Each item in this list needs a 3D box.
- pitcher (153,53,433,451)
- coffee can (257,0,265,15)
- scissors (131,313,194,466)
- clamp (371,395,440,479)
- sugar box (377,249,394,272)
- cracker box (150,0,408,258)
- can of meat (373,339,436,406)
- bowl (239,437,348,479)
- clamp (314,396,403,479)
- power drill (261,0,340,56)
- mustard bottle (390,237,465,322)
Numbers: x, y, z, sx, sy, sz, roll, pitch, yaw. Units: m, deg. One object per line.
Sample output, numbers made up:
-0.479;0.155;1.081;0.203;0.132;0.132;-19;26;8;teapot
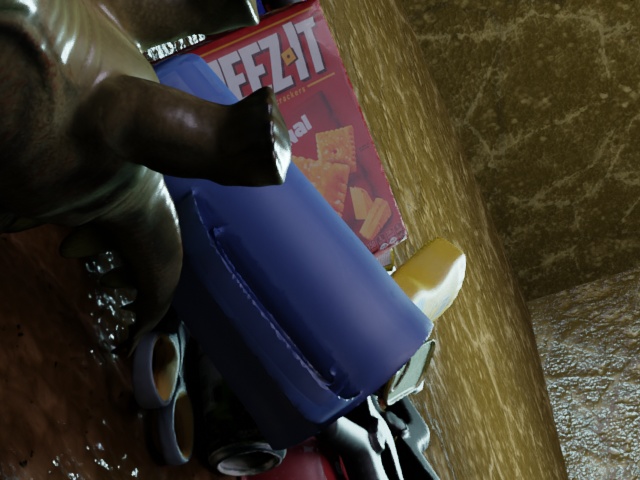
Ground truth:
-0.049;0.006;0.677;0.144;0.149;0.243;-41;95;-34;pitcher
-0.081;-0.271;1.061;0.103;0.103;0.140;-94;159;-46;coffee can
-0.094;0.084;0.730;0.201;0.016;0.096;-68;147;-79;scissors
0.072;0.195;1.024;0.164;0.036;0.210;35;17;0;clamp
-0.007;0.001;0.956;0.175;0.048;0.093;-14;93;-47;sugar box
-0.038;-0.060;0.835;0.164;0.072;0.213;-30;107;-29;cracker box
0.056;0.115;1.066;0.101;0.084;0.057;-13;123;-63;can of meat
-0.009;0.186;0.843;0.162;0.055;0.162;-19;90;-75;bowl
0.031;0.144;0.841;0.120;0.039;0.171;-78;153;-43;clamp
-0.030;-0.215;0.966;0.184;0.057;0.187;-103;168;-64;power drill
0.064;0.070;0.969;0.058;0.096;0.191;36;35;14;mustard bottle
